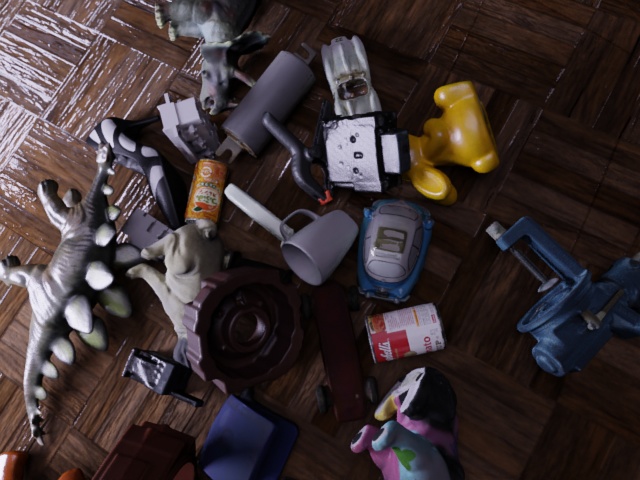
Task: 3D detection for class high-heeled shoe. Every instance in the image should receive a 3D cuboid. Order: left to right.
[{"bbox_3d":[-0.313,-0.108,0.898,0.145,0.086,0.249,-21,67,6],"label":"high-heeled shoe"}]

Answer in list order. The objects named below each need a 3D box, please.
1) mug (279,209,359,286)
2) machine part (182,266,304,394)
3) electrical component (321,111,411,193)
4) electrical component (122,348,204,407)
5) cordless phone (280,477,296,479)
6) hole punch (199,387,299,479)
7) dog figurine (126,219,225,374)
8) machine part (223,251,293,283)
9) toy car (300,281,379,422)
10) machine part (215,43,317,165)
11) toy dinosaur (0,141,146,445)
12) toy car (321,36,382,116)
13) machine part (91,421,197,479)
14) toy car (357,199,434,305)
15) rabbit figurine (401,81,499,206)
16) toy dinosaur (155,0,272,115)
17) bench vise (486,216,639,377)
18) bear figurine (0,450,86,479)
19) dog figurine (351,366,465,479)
[{"bbox_3d":[-0.002,-0.002,0.809,0.110,0.080,0.107,44,61,11],"label":"mug"},{"bbox_3d":[-0.105,0.120,0.745,0.056,0.179,0.179,11,73,53],"label":"machine part"},{"bbox_3d":[0.071,-0.131,0.793,0.134,0.058,0.114,6,114,41],"label":"electrical component"},{"bbox_3d":[-0.223,0.203,0.796,0.119,0.074,0.047,17,79,18],"label":"electrical component"},{"bbox_3d":[0.007,0.404,0.708,0.184,0.088,0.146,10,75,23],"label":"cordless phone"},{"bbox_3d":[-0.107,0.284,0.746,0.116,0.092,0.142,21,81,20],"label":"hole punch"},{"bbox_3d":[-0.166,0.084,0.773,0.121,0.172,0.190,-26,79,-44],"label":"dog figurine"},{"bbox_3d":[-0.112,0.057,0.838,0.139,0.039,0.084,5,67,13],"label":"machine part"},{"bbox_3d":[0.027,0.157,0.777,0.089,0.053,0.202,-10,69,-4],"label":"toy car"},{"bbox_3d":[-0.085,-0.224,0.892,0.079,0.079,0.243,35,82,17],"label":"machine part"},{"bbox_3d":[-0.391,0.076,0.829,0.199,0.105,0.471,25,98,21],"label":"toy dinosaur"},{"bbox_3d":[0.053,-0.250,0.885,0.074,0.056,0.201,-15,73,5],"label":"toy car"},{"bbox_3d":[-0.230,0.352,0.673,0.087,0.201,0.201,15,122,6],"label":"machine part"},{"bbox_3d":[0.103,0.006,0.782,0.109,0.102,0.161,13,75,14],"label":"toy car"},{"bbox_3d":[0.177,-0.133,0.818,0.173,0.122,0.162,-13,82,20],"label":"rabbit figurine"},{"bbox_3d":[-0.166,-0.430,0.948,0.192,0.131,0.405,8,71,-1],"label":"toy dinosaur"},{"bbox_3d":[0.333,0.051,0.720,0.223,0.129,0.241,-43,79,-2],"label":"bench vise"},{"bbox_3d":[-0.392,0.358,0.759,0.196,0.120,0.132,-10,69,5],"label":"bear figurine"},{"bbox_3d":[0.156,0.297,0.688,0.219,0.108,0.191,48,56,1],"label":"dog figurine"}]
